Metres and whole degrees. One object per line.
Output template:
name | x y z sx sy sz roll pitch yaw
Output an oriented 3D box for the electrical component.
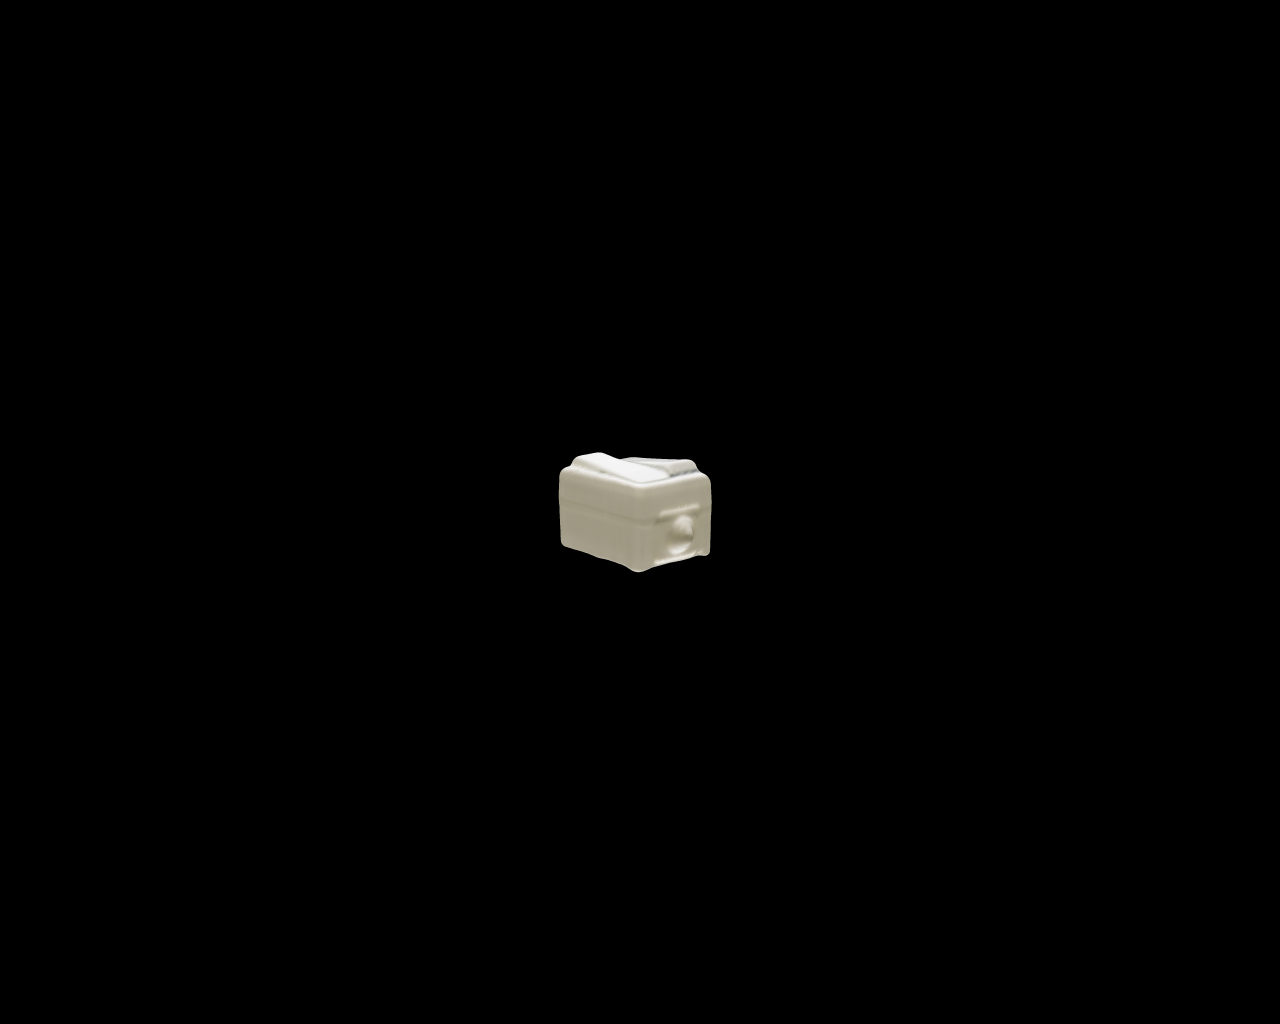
electrical component | 0.001 -0.003 0.650 0.062 0.061 0.096 -11 17 -38
